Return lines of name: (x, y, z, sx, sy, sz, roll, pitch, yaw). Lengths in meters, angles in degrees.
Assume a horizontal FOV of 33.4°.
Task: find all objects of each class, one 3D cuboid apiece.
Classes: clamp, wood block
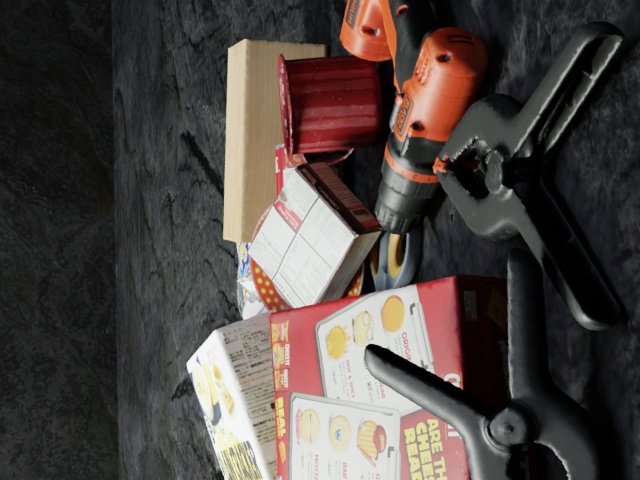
clamp: (0.124, -0.052, 0.648, 0.210, 0.036, 0.164, -143, 52, -68)
clamp: (0.114, 0.093, 0.599, 0.171, 0.039, 0.120, 50, 117, 15)
wood block: (-0.048, -0.101, 1.127, 0.090, 0.090, 0.206, -170, 81, -74)

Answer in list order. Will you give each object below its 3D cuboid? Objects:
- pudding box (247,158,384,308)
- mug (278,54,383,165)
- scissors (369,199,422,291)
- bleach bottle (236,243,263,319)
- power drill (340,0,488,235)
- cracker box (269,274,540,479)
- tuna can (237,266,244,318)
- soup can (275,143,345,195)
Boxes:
pudding box: (-0.006, 0.001, 0.921, 0.090, 0.039, 0.114, 49, 132, 22)
mug: (0.008, -0.111, 0.942, 0.117, 0.081, 0.093, 91, 172, -45)
scissors: (0.061, 0.062, 0.887, 0.096, 0.016, 0.202, 159, 111, -71)
bleach bottle: (-0.061, 0.017, 1.215, 0.103, 0.068, 0.251, 139, 127, -67)
power drill: (0.065, -0.122, 0.824, 0.185, 0.057, 0.188, 109, 154, -44)
cracker box: (0.051, 0.120, 0.736, 0.214, 0.071, 0.164, -16, 74, 53)
tuna can: (-0.076, 0.055, 1.304, 0.086, 0.033, 0.086, -179, 90, -73)
soup can: (-0.009, -0.040, 1.030, 0.069, 0.068, 0.102, 158, 111, -72)
